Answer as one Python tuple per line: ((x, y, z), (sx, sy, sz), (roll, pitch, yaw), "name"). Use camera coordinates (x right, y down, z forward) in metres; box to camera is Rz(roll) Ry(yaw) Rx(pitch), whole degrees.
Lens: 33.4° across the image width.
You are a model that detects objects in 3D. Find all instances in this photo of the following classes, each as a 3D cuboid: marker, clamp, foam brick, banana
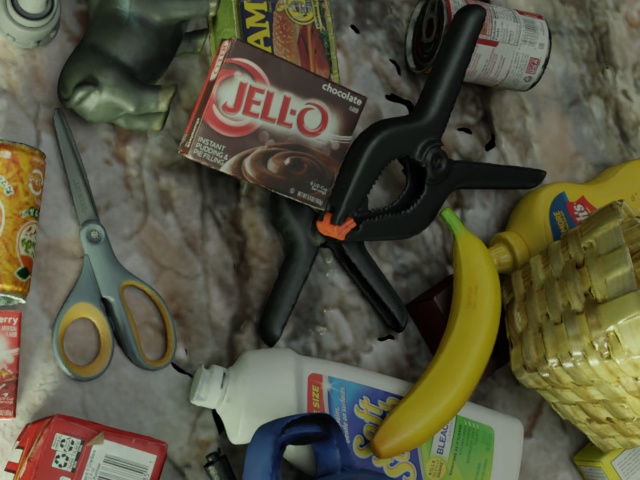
((-0.052, 0.209, 0.773), (0.020, 0.020, 0.121), (-26, 91, -23), "marker")
((0.088, -0.058, 0.826), (0.209, 0.036, 0.164), (-44, 118, -18), "clamp")
((-0.005, 0.001, 0.818), (0.120, 0.039, 0.171), (-13, 83, -29), "clamp")
((0.115, 0.069, 0.846), (0.053, 0.051, 0.078), (-32, 93, -23), "foam brick")
((0.093, 0.076, 0.785), (0.069, 0.037, 0.197), (19, 68, -2), "banana")

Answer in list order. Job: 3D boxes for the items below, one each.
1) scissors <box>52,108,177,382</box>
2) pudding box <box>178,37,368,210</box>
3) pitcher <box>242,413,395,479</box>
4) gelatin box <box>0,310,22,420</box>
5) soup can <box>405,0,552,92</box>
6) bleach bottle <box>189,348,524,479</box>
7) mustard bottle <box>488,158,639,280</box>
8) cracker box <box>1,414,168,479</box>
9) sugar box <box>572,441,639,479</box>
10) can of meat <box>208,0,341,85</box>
((-0.175, 0.013, 0.760), (0.096, 0.016, 0.202), (-32, 93, -23), "scissors")
((-0.034, -0.083, 0.766), (0.113, 0.039, 0.090), (21, 92, -25), "pudding box")
((-0.015, 0.198, 0.636), (0.149, 0.242, 0.145), (36, 94, 21), "pitcher")
((-0.247, 0.083, 0.711), (0.089, 0.030, 0.073), (5, 79, -21), "gelatin box")
((0.131, -0.163, 0.883), (0.102, 0.069, 0.068), (7, 78, -21), "soup can")
((0.024, 0.147, 0.792), (0.250, 0.068, 0.102), (18, 75, -15), "bleach bottle")
((0.214, -0.004, 0.894), (0.191, 0.058, 0.096), (-16, 92, -23), "mustard bottle")
((-0.163, 0.190, 0.626), (0.072, 0.214, 0.164), (20, 74, -15), "cracker box")
((0.297, 0.228, 0.895), (0.093, 0.048, 0.176), (-35, 98, -23), "sugar box")
((-0.035, -0.142, 0.821), (0.083, 0.058, 0.102), (-3, 83, -25), "can of meat")
